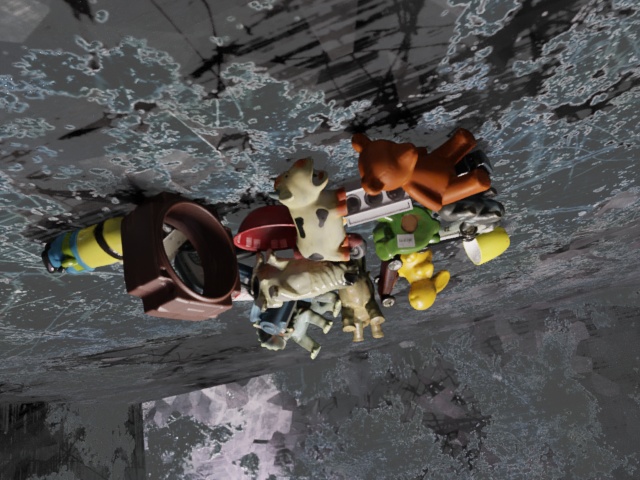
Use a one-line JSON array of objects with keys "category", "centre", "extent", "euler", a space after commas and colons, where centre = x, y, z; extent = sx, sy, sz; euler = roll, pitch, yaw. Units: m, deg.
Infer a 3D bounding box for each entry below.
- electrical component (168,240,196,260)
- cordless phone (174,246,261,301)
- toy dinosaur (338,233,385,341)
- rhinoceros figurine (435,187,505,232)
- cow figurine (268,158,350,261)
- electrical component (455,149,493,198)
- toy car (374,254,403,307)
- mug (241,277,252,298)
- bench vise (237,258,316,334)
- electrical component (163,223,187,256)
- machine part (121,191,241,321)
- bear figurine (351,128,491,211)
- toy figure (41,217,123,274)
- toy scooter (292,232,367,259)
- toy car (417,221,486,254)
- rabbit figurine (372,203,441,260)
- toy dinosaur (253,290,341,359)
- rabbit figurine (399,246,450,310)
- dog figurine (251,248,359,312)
[{"category": "electrical component", "centre": [-0.305, 0.018, 1.111], "extent": [0.094, 0.021, 0.063], "euler": [-9, 159, -9]}, {"category": "cordless phone", "centre": [-0.191, 0.062, 1.095], "extent": [0.184, 0.147, 0.088], "euler": [-20, 130, -23]}, {"category": "toy dinosaur", "centre": [0.091, 0.129, 1.350], "extent": [0.105, 0.198, 0.470], "euler": [-12, 154, 1]}, {"category": "rhinoceros figurine", "centre": [0.329, -0.059, 1.149], "extent": [0.190, 0.073, 0.112], "euler": [6, 153, -38]}, {"category": "cow figurine", "centre": [-0.016, -0.050, 0.916], "extent": [0.127, 0.085, 0.194], "euler": [-7, 125, 1]}, {"category": "electrical component", "centre": [0.243, -0.116, 0.980], "extent": [0.134, 0.058, 0.114], "euler": [-21, 159, 25]}, {"category": "toy car", "centre": [0.172, 0.081, 1.333], "extent": [0.053, 0.089, 0.201], "euler": [-8, 133, -9]}, {"category": "mug", "centre": [-0.160, 0.122, 1.381], "extent": [0.110, 0.081, 0.107], "euler": [-19, 168, -4]}, {"category": "bench vise", "centre": [-0.129, 0.098, 1.253], "extent": [0.241, 0.223, 0.128], "euler": [19, 155, 7]}, {"category": "electrical component", "centre": [-0.299, -0.006, 1.028], "extent": [0.078, 0.045, 0.102], "euler": [-46, 152, 11]}, {"category": "machine part", "centre": [-0.232, 0.030, 0.921], "extent": [0.087, 0.201, 0.201], "euler": [-26, 155, 26]}, {"category": "bear figurine", "centre": [0.153, -0.121, 0.843], "extent": [0.195, 0.120, 0.132], "euler": [16, 144, -40]}, {"category": "toy figure", "centre": [-0.410, 0.013, 0.964], "extent": [0.180, 0.082, 0.089], "euler": [-10, 162, 5]}, {"category": "toy scooter", "centre": [-0.002, -0.003, 1.126], "extent": [0.184, 0.075, 0.135], "euler": [-10, 141, 39]}, {"category": "toy car", "centre": [0.296, -0.013, 1.286], "extent": [0.202, 0.056, 0.073], "euler": [-14, 166, 12]}, {"category": "rabbit figurine", "centre": [0.173, -0.029, 1.145], "extent": [0.159, 0.121, 0.170], "euler": [-13, 179, -12]}, {"category": "toy dinosaur", "centre": [-0.047, 0.177, 1.440], "extent": [0.192, 0.405, 0.131], "euler": [28, 117, 4]}, {"category": "rabbit figurine", "centre": [0.256, 0.101, 1.402], "extent": [0.162, 0.173, 0.122], "euler": [14, 145, -40]}, {"category": "dog figurine", "centre": [-0.033, 0.084, 1.101], "extent": [0.190, 0.121, 0.172], "euler": [2, 171, -25]}]
